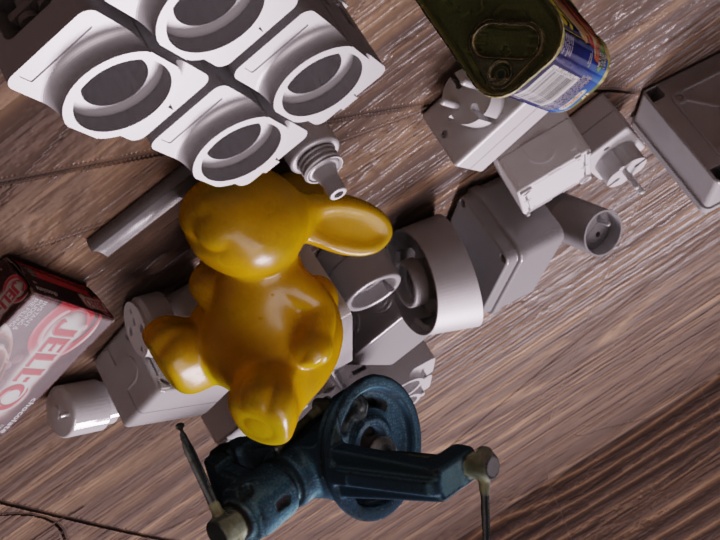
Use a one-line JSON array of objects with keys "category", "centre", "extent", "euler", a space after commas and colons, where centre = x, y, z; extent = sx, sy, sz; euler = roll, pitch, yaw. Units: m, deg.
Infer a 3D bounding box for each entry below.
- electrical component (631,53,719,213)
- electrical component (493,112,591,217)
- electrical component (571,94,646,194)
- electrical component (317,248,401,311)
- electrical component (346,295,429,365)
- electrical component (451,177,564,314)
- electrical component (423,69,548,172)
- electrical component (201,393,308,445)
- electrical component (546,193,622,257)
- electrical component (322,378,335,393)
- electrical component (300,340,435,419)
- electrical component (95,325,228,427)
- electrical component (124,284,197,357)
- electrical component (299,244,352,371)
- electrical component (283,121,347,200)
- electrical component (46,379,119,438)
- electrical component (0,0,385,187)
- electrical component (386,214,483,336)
[{"category": "electrical component", "centre": [0.307, -0.121, 0.910], "extent": [0.109, 0.108, 0.056], "euler": [-27, 155, -10]}, {"category": "electrical component", "centre": [0.137, -0.088, 0.833], "extent": [0.062, 0.061, 0.096], "euler": [-31, 166, 6]}, {"category": "electrical component", "centre": [0.208, -0.094, 0.881], "extent": [0.047, 0.076, 0.066], "euler": [-38, 157, 17]}, {"category": "electrical component", "centre": [0.000, 0.000, 0.855], "extent": [0.055, 0.047, 0.055], "euler": [-26, 158, -11]}, {"category": "electrical component", "centre": [0.027, 0.042, 0.980], "extent": [0.100, 0.048, 0.100], "euler": [-40, 157, 22]}, {"category": "electrical component", "centre": [0.117, -0.021, 0.921], "extent": [0.057, 0.078, 0.113], "euler": [-25, 158, -21]}, {"category": "electrical component", "centre": [0.080, -0.112, 0.714], "extent": [0.083, 0.047, 0.076], "euler": [-42, 156, 26]}, {"category": "electrical component", "centre": [-0.097, 0.113, 0.964], "extent": [0.062, 0.061, 0.096], "euler": [-38, 161, 17]}, {"category": "electrical component", "centre": [0.197, -0.044, 0.986], "extent": [0.043, 0.081, 0.043], "euler": [-10, 112, -26]}, {"category": "electrical component", "centre": [-0.042, 0.082, 0.959], "extent": [0.035, 0.061, 0.035], "euler": [-26, 158, -12]}, {"category": "electrical component", "centre": [-0.017, 0.131, 1.092], "extent": [0.186, 0.060, 0.105], "euler": [-28, 160, -11]}, {"category": "electrical component", "centre": [-0.143, 0.077, 0.818], "extent": [0.096, 0.061, 0.061], "euler": [-1, 144, -51]}, {"category": "electrical component", "centre": [-0.133, 0.035, 0.762], "extent": [0.055, 0.045, 0.045], "euler": [-17, 154, -31]}, {"category": "electrical component", "centre": [-0.049, 0.038, 0.834], "extent": [0.057, 0.078, 0.113], "euler": [-29, 159, -13]}, {"category": "electrical component", "centre": [-0.027, -0.069, 0.650], "extent": [0.035, 0.061, 0.035], "euler": [-26, 158, -12]}, {"category": "electrical component", "centre": [-0.203, 0.104, 0.826], "extent": [0.078, 0.040, 0.040], "euler": [-7, 148, -46]}, {"category": "electrical component", "centre": [-0.074, -0.107, 0.508], "extent": [0.105, 0.060, 0.186], "euler": [-37, 158, 16]}, {"category": "electrical component", "centre": [0.064, 0.005, 0.885], "extent": [0.064, 0.099, 0.099], "euler": [-15, 154, -22]}]
